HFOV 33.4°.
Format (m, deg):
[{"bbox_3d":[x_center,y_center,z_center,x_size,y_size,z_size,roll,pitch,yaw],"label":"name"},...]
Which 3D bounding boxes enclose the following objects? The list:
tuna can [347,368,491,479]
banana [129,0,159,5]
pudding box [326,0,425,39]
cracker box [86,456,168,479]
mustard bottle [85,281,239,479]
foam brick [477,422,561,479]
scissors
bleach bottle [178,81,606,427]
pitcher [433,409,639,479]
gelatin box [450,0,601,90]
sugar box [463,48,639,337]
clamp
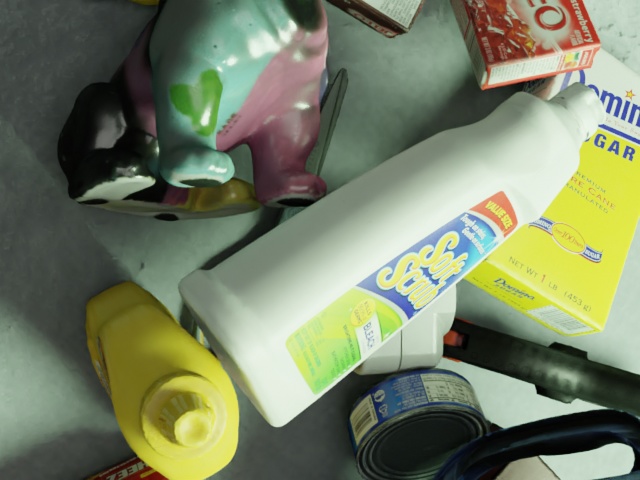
[{"bbox_3d":[0.061,0.118,0.667,0.086,0.034,0.086,-8,136,-8],"label":"tuna can"},{"bbox_3d":[-0.065,-0.214,0.629,0.069,0.037,0.198,29,86,-17],"label":"banana"},{"bbox_3d":[0.024,-0.191,0.656,0.113,0.039,0.090,29,86,-16],"label":"pudding box"},{"bbox_3d":[-0.119,0.254,0.630,0.164,0.072,0.213,-24,100,-12],"label":"cracker box"},{"bbox_3d":[-0.083,0.078,0.565,0.058,0.192,0.096,-26,100,-13],"label":"mustard bottle"},{"bbox_3d":[0.132,0.170,0.704,0.051,0.053,0.078,-45,104,-8],"label":"foam brick"},{"bbox_3d":[-0.004,0.001,0.673,0.096,0.016,0.201,35,85,-16],"label":"scissors"},{"bbox_3d":[0.051,-0.009,0.571,0.250,0.068,0.102,-36,145,-11],"label":"bleach bottle"},{"bbox_3d":[0.096,0.198,0.606,0.243,0.149,0.145,-15,100,31],"label":"pitcher"},{"bbox_3d":[0.124,-0.143,0.667,0.073,0.030,0.089,-11,65,-5],"label":"gelatin box"},{"bbox_3d":[0.158,-0.036,0.674,0.093,0.048,0.176,30,69,-16],"label":"sugar box"},{"bbox_3d":[0.160,0.086,0.670,0.171,0.120,0.039,15,80,-2],"label":"clamp"}]
